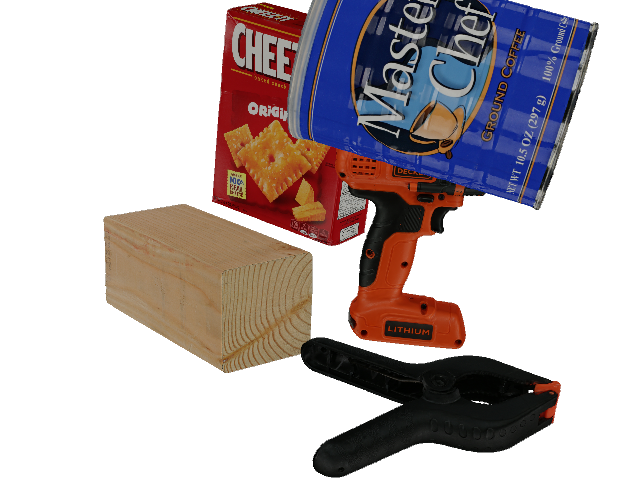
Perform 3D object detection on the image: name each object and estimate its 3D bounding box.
[{"bbox_3d":[0.064,-0.085,0.573,0.140,0.103,0.102,18,3,9],"label":"coffee can"},{"bbox_3d":[-0.026,-0.120,1.097,0.164,0.214,0.071,22,29,30],"label":"cracker box"},{"bbox_3d":[-0.104,0.036,0.944,0.090,0.090,0.206,-11,19,-36],"label":"wood block"},{"bbox_3d":[0.068,0.109,0.678,0.171,0.039,0.120,3,38,3],"label":"clamp"},{"bbox_3d":[0.100,-0.002,0.930,0.184,0.188,0.057,6,17,3],"label":"power drill"}]
